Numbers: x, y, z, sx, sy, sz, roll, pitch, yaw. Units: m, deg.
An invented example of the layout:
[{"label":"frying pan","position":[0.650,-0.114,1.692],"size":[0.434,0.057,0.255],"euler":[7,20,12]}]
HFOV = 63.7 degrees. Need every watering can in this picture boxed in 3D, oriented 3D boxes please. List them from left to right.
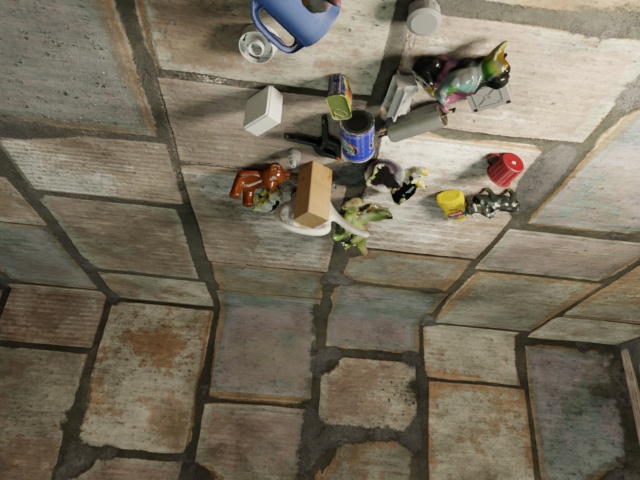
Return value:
[{"label":"watering can","position":[0.006,-0.096,1.898],"size":[0.347,0.230,0.101],"euler":[7,135,-5]}]

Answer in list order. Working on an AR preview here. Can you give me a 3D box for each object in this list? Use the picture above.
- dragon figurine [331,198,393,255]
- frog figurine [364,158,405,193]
[{"label":"dragon figurine","position":[0.182,-0.058,2.085],"size":[0.241,0.125,0.405],"euler":[-21,146,27]},{"label":"frog figurine","position":[0.224,-0.222,1.774],"size":[0.137,0.122,0.160],"euler":[-11,-174,12]}]
